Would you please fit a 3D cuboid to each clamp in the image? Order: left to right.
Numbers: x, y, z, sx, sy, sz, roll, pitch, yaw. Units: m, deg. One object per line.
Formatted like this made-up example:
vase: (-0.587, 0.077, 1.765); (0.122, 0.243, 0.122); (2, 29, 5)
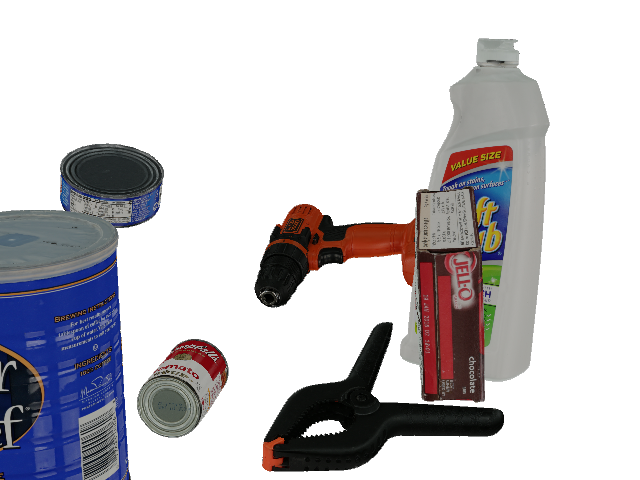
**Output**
clamp: (0.045, 0.152, 0.927); (0.209, 0.036, 0.165); (-25, 42, -37)

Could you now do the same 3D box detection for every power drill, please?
power drill: (0.031, 0.017, 1.156); (0.188, 0.057, 0.184); (2, 31, 12)

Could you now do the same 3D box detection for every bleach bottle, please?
bleach bottle: (0.119, -0.026, 0.809); (0.103, 0.251, 0.067); (10, 14, 33)

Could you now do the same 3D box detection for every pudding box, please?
pudding box: (0.074, 0.027, 0.610); (0.039, 0.090, 0.113); (-2, 20, 4)

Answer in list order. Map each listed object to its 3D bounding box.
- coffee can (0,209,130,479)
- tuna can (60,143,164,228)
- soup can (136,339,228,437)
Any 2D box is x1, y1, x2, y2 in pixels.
coffee can: (-0.151, 0.065, 0.541); (0.103, 0.140, 0.103); (0, 17, 0)
tuna can: (-0.176, -0.046, 0.899); (0.086, 0.034, 0.086); (8, 33, -5)
soup can: (-0.140, 0.150, 1.089); (0.068, 0.068, 0.102); (0, 15, 11)
